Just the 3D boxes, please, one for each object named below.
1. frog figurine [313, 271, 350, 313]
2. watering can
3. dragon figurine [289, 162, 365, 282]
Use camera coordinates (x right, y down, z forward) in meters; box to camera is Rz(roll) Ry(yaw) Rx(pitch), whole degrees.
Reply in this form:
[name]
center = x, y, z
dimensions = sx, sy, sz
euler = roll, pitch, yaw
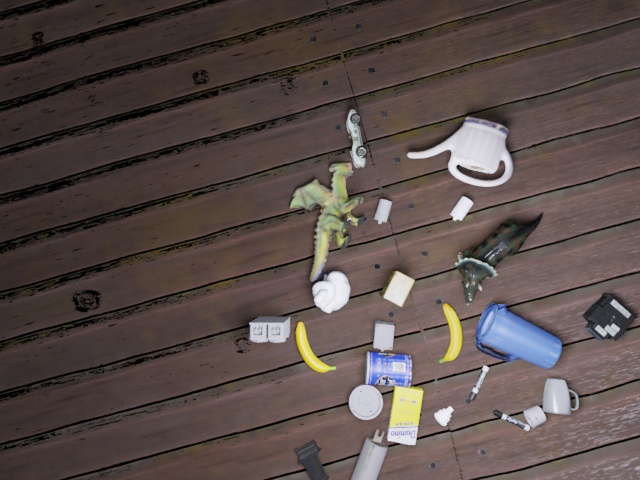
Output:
[frog figurine]
center = 0.039, 0.167, 1.665
dimensions = 0.123, 0.159, 0.138
euler = 28, 87, 3
[watering can]
center = 0.484, -0.310, 1.718
dimensions = 0.348, 0.103, 0.225
euler = 20, 85, 4
[dragon figurine]
center = 0.005, -0.088, 1.739
dimensions = 0.245, 0.121, 0.412
euler = 34, 85, 22
